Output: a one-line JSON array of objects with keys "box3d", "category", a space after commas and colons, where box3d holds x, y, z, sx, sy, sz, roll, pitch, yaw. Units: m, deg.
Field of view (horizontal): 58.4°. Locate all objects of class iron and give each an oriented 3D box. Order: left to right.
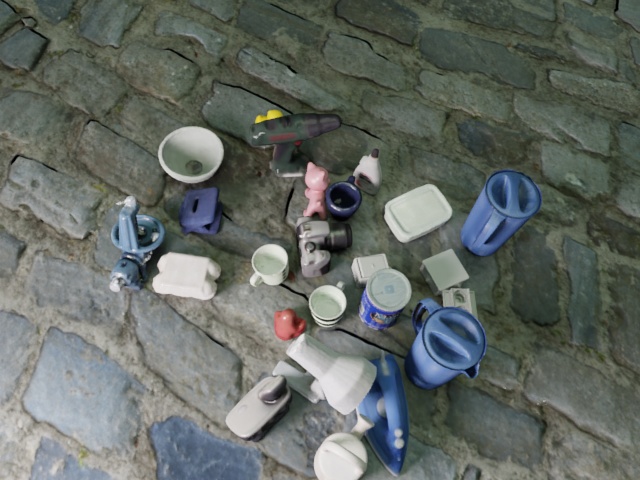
[{"box3d": [0.148, 0.365, 1.226, 0.119, 0.141, 0.258, -8, 65, -10], "category": "iron"}]

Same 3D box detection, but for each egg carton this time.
[{"box3d": [-0.314, 0.087, 1.358, 0.150, 0.069, 0.107, 8, 63, -2], "category": "egg carton"}]

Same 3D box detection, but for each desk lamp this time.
[{"box3d": [0.006, 0.280, 1.213, 0.203, 0.213, 0.118, 30, 65, 10], "category": "desk lamp"}]

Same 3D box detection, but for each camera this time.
[{"box3d": [0.013, 0.005, 1.415, 0.137, 0.101, 0.143, -6, 64, -8], "category": "camera"}]

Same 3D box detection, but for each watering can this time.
[{"box3d": [0.047, 0.433, 1.152, 0.101, 0.194, 0.173, 13, 63, 1], "category": "watering can"}]

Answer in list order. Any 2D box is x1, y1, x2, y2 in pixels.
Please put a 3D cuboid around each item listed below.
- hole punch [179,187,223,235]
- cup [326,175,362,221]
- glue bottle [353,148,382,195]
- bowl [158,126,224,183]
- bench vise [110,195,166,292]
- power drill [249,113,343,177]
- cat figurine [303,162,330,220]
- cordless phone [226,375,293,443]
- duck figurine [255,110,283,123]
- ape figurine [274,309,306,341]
[{"box3d": [-0.299, -0.075, 1.428, 0.101, 0.091, 0.108, 6, 63, -3], "category": "hole punch"}, {"box3d": [0.061, -0.102, 1.476, 0.091, 0.095, 0.118, 20, 63, 4], "category": "cup"}, {"box3d": [0.130, -0.185, 1.481, 0.078, 0.173, 0.037, 28, 64, 9], "category": "glue bottle"}, {"box3d": [-0.333, -0.211, 1.502, 0.167, 0.075, 0.167, 2, 63, -5], "category": "bowl"}, {"box3d": [-0.418, 0.010, 1.302, 0.121, 0.220, 0.207, -2, 64, -6], "category": "bench vise"}, {"box3d": [-0.065, -0.250, 1.474, 0.230, 0.208, 0.075, -4, 64, -8], "category": "power drill"}, {"box3d": [-0.006, -0.132, 1.471, 0.067, 0.118, 0.128, 1, 63, -5], "category": "cat figurine"}, {"box3d": [-0.125, 0.340, 1.186, 0.094, 0.185, 0.148, 39, 66, 14], "category": "cordless phone"}, {"box3d": [-0.128, -0.324, 1.573, 0.104, 0.086, 0.077, 23, 64, 6], "category": "duck figurine"}, {"box3d": [-0.073, 0.188, 1.320, 0.077, 0.092, 0.076, 38, 66, 13], "category": "ape figurine"}]
